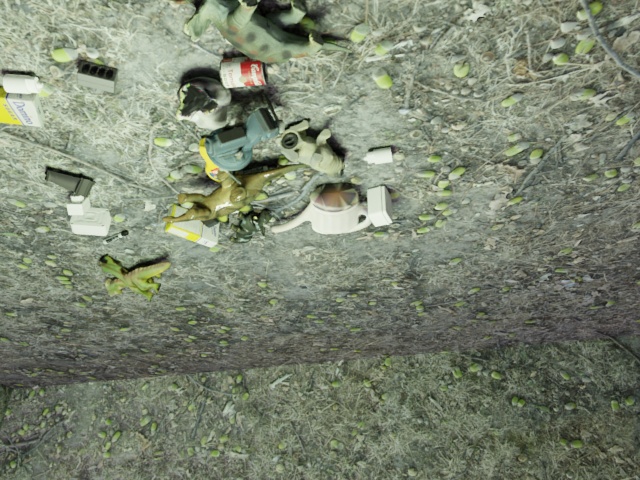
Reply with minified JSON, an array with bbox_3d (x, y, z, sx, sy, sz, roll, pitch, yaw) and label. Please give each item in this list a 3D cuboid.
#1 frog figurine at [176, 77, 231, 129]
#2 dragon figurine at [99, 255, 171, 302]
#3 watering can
[{"bbox_3d":[-0.282,-0.343,1.300,0.136,0.123,0.160,-31,-2,15],"label":"frog figurine"},{"bbox_3d":[-0.740,0.131,2.006,0.241,0.125,0.402,23,-41,-20],"label":"dragon figurine"},{"bbox_3d":[0.005,-0.085,1.686,0.348,0.106,0.219,-3,-34,0],"label":"watering can"}]
